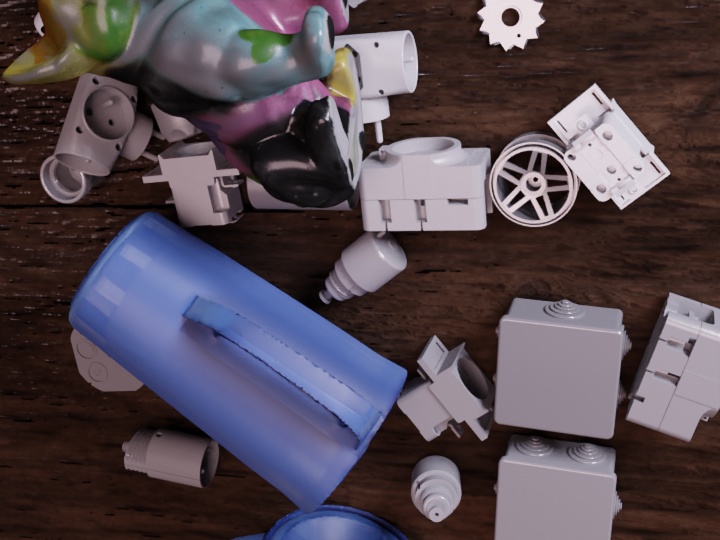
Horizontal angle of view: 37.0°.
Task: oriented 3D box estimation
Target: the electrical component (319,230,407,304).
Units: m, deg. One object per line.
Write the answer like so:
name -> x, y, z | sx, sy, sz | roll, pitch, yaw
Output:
electrical component -> 0.000, 0.000, 0.825 | 0.078, 0.040, 0.040 | -38, 96, 26

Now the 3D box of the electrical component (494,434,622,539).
electrical component -> 0.154, 0.180, 0.844 | 0.100, 0.048, 0.099 | 6, 112, 15

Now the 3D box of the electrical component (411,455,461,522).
electrical component -> 0.061, 0.178, 0.859 | 0.040, 0.078, 0.040 | 1, 103, 3

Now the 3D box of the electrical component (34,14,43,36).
electrical component -> -0.213, -0.201, 0.811 | 0.040, 0.040, 0.078 | 42, 116, -2

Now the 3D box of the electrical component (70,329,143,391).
electrical component -> -0.198, 0.061, 0.902 | 0.080, 0.051, 0.080 | 6, 112, 15

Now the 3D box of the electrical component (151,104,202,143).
electrical component -> -0.138, -0.131, 0.814 | 0.043, 0.043, 0.062 | -15, 104, 22

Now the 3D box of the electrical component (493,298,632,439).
electrical component -> 0.149, 0.071, 0.802 | 0.100, 0.048, 0.099 | 6, 112, 15

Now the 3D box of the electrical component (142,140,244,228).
electrical component -> -0.121, -0.067, 0.835 | 0.081, 0.042, 0.063 | -3, 113, 19

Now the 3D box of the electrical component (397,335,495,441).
electrical component -> 0.067, 0.098, 0.842 | 0.064, 0.042, 0.081 | -35, 97, 27

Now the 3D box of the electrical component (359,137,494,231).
electrical component -> 0.048, -0.063, 0.780 | 0.089, 0.050, 0.055 | 0, 111, 16

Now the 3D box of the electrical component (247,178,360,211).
electrical component -> -0.043, -0.084, 0.802 | 0.077, 0.044, 0.079 | 2, 111, 16

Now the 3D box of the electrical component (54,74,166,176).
electrical component -> -0.186, -0.109, 0.827 | 0.079, 0.077, 0.044 | 24, 163, -33

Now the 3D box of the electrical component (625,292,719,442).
electrical component -> 0.235, 0.071, 0.776 | 0.056, 0.050, 0.089 | 19, 115, 9

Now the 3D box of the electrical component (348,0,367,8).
electrical component -> 0.008, -0.263, 0.707 | 0.089, 0.061, 0.150 | 36, 116, 1

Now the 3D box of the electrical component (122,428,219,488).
electrical component -> -0.168, 0.161, 0.937 | 0.081, 0.043, 0.043 | 9, 113, 13

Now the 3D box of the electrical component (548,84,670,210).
electrical component -> 0.168, -0.080, 0.730 | 0.042, 0.064, 0.081 | -40, 95, 25

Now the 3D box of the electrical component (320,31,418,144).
electrical component -> 0.001, -0.129, 0.772 | 0.077, 0.043, 0.079 | -1, 111, 17

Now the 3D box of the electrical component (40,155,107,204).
electrical component -> -0.226, -0.079, 0.859 | 0.040, 0.046, 0.040 | 6, 112, 15
